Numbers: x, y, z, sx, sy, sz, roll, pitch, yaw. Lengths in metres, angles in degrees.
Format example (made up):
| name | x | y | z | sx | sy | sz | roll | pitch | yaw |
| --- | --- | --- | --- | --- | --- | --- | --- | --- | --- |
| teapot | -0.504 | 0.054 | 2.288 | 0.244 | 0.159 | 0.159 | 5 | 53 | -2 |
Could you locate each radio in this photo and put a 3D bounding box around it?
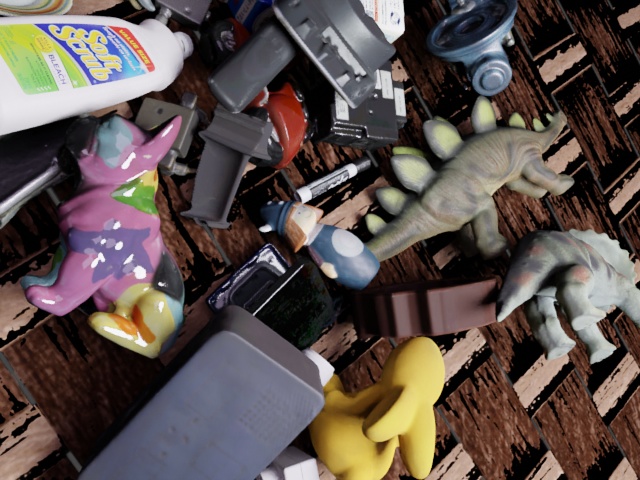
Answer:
| name | x | y | z | sx | sy | sz | roll | pitch | yaw |
| --- | --- | --- | --- | --- | --- | --- | --- | --- | --- |
| radio | -0.116 | 0.184 | 0.528 | 0.131 | 0.073 | 0.229 | 42 | 95 | -13 |

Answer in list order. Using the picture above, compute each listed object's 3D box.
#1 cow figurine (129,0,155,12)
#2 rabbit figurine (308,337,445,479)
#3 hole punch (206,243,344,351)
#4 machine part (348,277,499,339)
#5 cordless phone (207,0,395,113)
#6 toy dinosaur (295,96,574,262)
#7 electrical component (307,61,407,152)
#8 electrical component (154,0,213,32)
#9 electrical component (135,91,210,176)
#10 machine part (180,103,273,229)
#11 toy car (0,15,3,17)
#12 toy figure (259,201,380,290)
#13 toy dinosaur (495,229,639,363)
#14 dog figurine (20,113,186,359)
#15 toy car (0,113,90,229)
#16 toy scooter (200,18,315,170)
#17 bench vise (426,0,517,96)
| name | x | y | z | sx | sy | sz | roll | pitch | yaw |
| --- | --- | --- | --- | --- | --- | --- | --- | --- | --- |
| cow figurine | -0.248 | -0.307 | 0.563 | 0.195 | 0.085 | 0.127 | -24 | 78 | -42 |
| rabbit figurine | 0.069 | 0.181 | 0.593 | 0.122 | 0.162 | 0.173 | 42 | 98 | -8 |
| hole punch | -0.054 | 0.078 | 0.623 | 0.142 | 0.092 | 0.115 | -46 | 133 | -25 |
| machine part | 0.126 | 0.080 | 0.653 | 0.179 | 0.179 | 0.056 | -7 | 87 | -26 |
| cordless phone | -0.021 | -0.185 | 0.592 | 0.146 | 0.089 | 0.184 | 47 | 73 | -21 |
| toy dinosaur | 0.185 | -0.069 | 0.739 | 0.471 | 0.105 | 0.198 | -38 | 92 | -19 |
| electrical component | 0.053 | -0.179 | 0.707 | 0.134 | 0.058 | 0.115 | 1 | 84 | -32 |
| electrical component | -0.162 | -0.282 | 0.645 | 0.063 | 0.021 | 0.094 | 26 | 73 | -21 |
| electrical component | -0.169 | -0.119 | 0.611 | 0.078 | 0.045 | 0.102 | 9 | 75 | 5 |
| machine part | -0.106 | -0.078 | 0.601 | 0.084 | 0.039 | 0.138 | 25 | 101 | 7 |
| toy car | -0.371 | -0.158 | 0.514 | 0.202 | 0.053 | 0.089 | -31 | 92 | -30 |
| toy figure | -0.001 | -0.002 | 0.636 | 0.154 | 0.064 | 0.057 | 36 | 109 | -3 |
| toy dinosaur | 0.316 | 0.049 | 0.699 | 0.404 | 0.131 | 0.192 | 20 | 38 | -40 |
| dog figurine | -0.183 | -0.016 | 0.533 | 0.191 | 0.109 | 0.219 | 32 | 80 | -24 |
| toy car | -0.309 | -0.067 | 0.531 | 0.073 | 0.056 | 0.202 | 46 | 66 | -6 |
| toy scooter | -0.056 | -0.182 | 0.653 | 0.135 | 0.075 | 0.183 | -29 | 100 | -41 |
| bench vise | 0.195 | -0.311 | 0.717 | 0.240 | 0.129 | 0.224 | 50 | 40 | -36 |
